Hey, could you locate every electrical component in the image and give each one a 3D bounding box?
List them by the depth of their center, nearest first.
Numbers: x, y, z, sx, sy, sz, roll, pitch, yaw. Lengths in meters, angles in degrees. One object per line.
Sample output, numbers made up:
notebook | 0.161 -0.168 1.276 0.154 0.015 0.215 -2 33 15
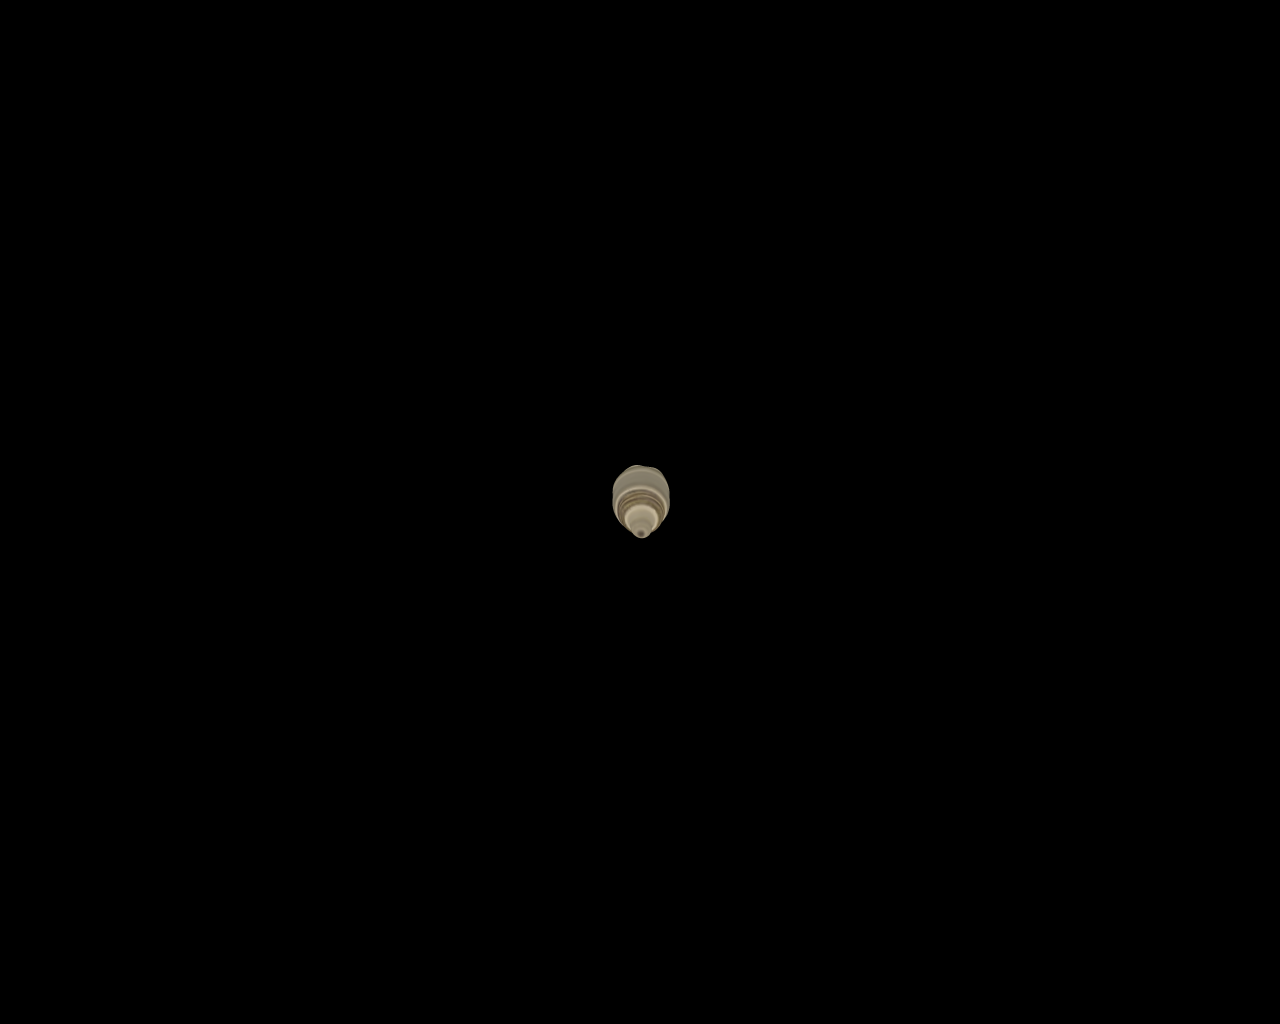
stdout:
electrical component | 0.001 -0.003 0.650 0.035 0.035 0.061 0 31 0
